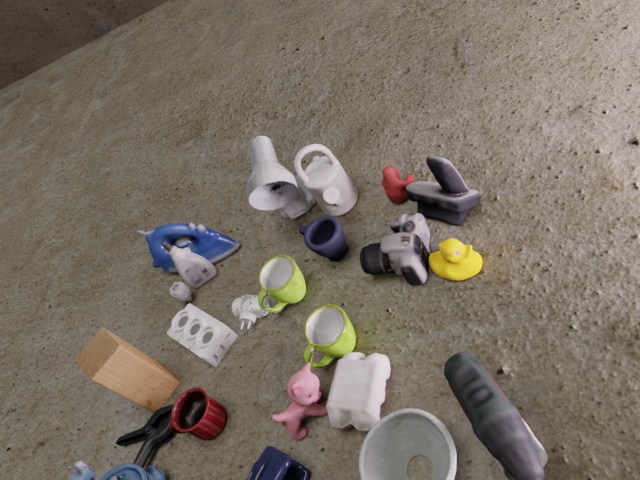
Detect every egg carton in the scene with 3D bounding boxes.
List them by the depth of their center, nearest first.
[{"bbox_3d":[0.074,0.283,1.073,0.107,0.070,0.150,-3,55,30],"label":"egg carton"}]

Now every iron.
[{"bbox_3d":[-0.350,-0.002,1.507,0.257,0.142,0.118,-10,51,25],"label":"iron"}]

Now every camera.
[{"bbox_3d":[0.155,0.017,1.209,0.136,0.101,0.143,-8,52,27],"label":"camera"}]

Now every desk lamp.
[{"bbox_3d":[-0.104,-0.144,1.414,0.117,0.214,0.203,-24,47,14],"label":"desk lamp"}]

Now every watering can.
[{"bbox_3d":[0.013,-0.148,1.359,0.101,0.195,0.172,-45,45,-7],"label":"watering can"}]

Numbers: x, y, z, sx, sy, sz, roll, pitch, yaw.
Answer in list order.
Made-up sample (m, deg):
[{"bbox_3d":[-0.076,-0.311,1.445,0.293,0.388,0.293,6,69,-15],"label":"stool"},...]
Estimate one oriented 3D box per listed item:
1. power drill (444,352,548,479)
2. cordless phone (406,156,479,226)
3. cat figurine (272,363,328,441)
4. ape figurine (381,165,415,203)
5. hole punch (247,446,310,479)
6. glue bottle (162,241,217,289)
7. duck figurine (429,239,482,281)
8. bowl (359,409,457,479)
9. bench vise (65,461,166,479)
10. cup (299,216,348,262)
[{"bbox_3d":[0.272,0.282,0.853,0.075,0.209,0.229,-34,45,4],"label":"power drill"},{"bbox_3d":[0.242,-0.125,1.206,0.147,0.186,0.094,14,65,38],"label":"cordless phone"},{"bbox_3d":[-0.040,0.304,1.093,0.128,0.118,0.067,-46,46,-8],"label":"cat figurine"},{"bbox_3d":[0.173,-0.136,1.324,0.077,0.092,0.076,14,65,38],"label":"ape figurine"},{"bbox_3d":[-0.092,0.437,1.039,0.100,0.091,0.109,13,64,38],"label":"hole punch"},{"bbox_3d":[-0.337,0.053,1.433,0.078,0.174,0.037,-35,45,3],"label":"glue bottle"},{"bbox_3d":[0.263,0.030,1.142,0.104,0.086,0.077,-2,56,31],"label":"duck figurine"},{"bbox_3d":[0.153,0.373,0.950,0.167,0.075,0.167,-17,49,20],"label":"bowl"},{"bbox_3d":[-0.410,0.514,1.085,0.121,0.220,0.207,-2,56,31],"label":"bench vise"},{"bbox_3d":[0.012,0.005,1.311,0.117,0.095,0.092,11,63,37],"label":"cup"}]
